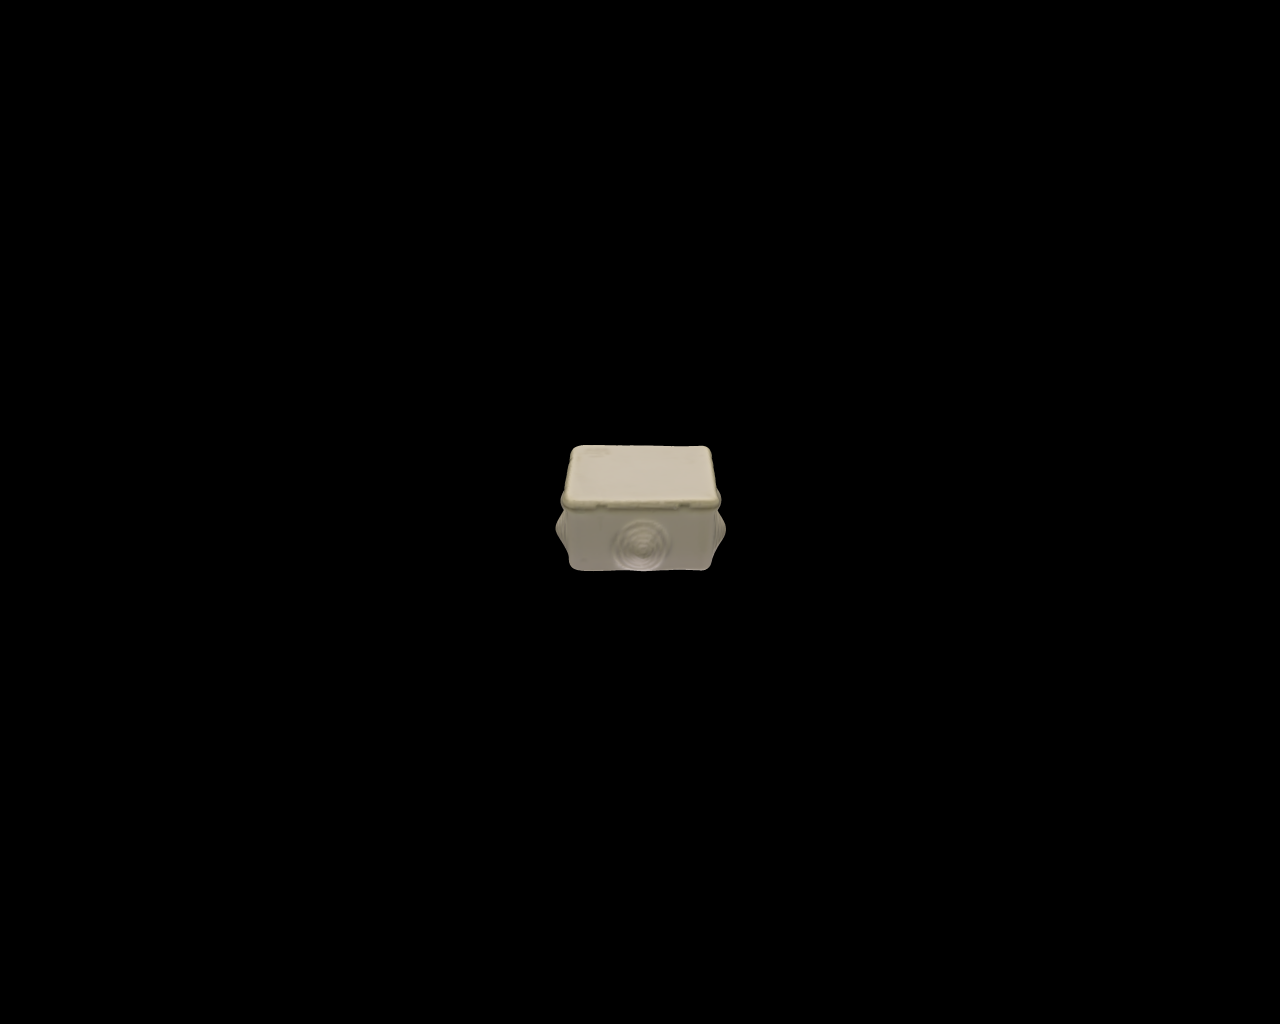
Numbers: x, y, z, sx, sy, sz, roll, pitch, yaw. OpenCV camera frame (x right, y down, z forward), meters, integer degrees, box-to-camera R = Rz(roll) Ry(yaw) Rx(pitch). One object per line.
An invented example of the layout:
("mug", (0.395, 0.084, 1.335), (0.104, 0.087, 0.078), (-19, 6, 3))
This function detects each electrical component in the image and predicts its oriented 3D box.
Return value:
("electrical component", (0.001, -0.003, 0.650), (0.100, 0.048, 0.100), (0, 25, 0))
